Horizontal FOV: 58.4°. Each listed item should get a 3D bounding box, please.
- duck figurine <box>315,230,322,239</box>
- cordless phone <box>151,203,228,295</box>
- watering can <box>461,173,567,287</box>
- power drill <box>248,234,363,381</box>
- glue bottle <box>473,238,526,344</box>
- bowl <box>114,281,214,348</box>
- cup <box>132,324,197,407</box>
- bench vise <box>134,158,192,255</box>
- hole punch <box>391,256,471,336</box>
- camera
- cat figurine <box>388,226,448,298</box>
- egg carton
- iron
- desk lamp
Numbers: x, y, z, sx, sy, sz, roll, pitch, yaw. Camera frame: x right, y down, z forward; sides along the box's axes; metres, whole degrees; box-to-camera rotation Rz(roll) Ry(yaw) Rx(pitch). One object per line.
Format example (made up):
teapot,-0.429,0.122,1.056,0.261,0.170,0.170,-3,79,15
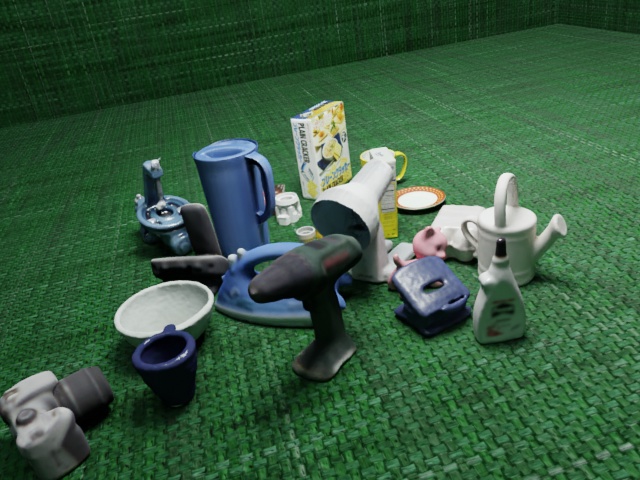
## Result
duck figurine,0.011,0.004,1.157,0.105,0.086,0.077,-22,30,-24
cordless phone,-0.260,0.013,1.110,0.147,0.185,0.094,-5,27,7
watering can,0.334,-0.023,0.998,0.172,0.194,0.101,-1,28,14
power drill,-0.009,0.098,0.847,0.075,0.209,0.230,10,33,32
glue bottle,0.267,0.074,0.852,0.078,0.173,0.037,-11,27,-5
bowl,-0.259,0.142,0.980,0.167,0.075,0.167,-7,27,4
cup,-0.221,0.190,0.855,0.091,0.095,0.117,-10,27,-3
bench vise,-0.380,-0.083,1.291,0.206,0.220,0.122,9,32,31
hole punch,0.184,0.088,0.939,0.109,0.091,0.100,-22,30,-25
camera,-0.361,0.235,0.801,0.137,0.101,0.142,-28,33,-33
cat figurine,0.180,0.028,1.026,0.128,0.118,0.067,-21,30,-23
egg carton,0.277,-0.017,1.139,0.107,0.069,0.150,5,30,24
iron,-0.079,0.064,1.007,0.257,0.142,0.118,-2,28,13
desk lamp,0.085,-0.029,1.059,0.117,0.214,0.204,10,33,33
